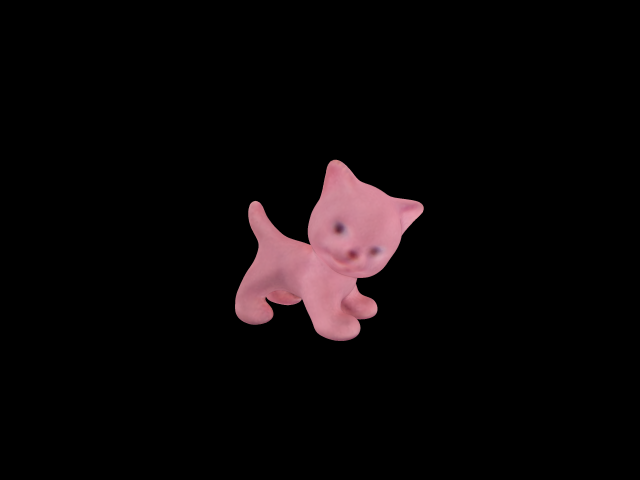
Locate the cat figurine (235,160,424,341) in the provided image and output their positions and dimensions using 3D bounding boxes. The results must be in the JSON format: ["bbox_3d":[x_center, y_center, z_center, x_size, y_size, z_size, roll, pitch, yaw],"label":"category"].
[{"bbox_3d":[0.004,0.001,0.400,0.127,0.118,0.067,6,15,23],"label":"cat figurine"}]
